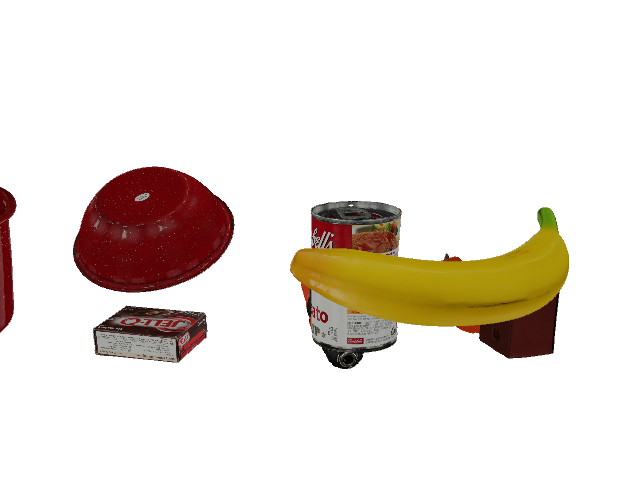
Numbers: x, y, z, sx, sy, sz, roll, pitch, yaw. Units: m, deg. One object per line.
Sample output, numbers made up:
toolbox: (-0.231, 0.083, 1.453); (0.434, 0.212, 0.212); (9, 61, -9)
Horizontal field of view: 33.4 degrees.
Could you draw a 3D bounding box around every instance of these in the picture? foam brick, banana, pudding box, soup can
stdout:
foam brick: (0.184, 0.063, 0.989); (0.051, 0.078, 0.053); (-7, 19, -25)
banana: (0.079, 0.021, 0.615); (0.197, 0.037, 0.070); (-8, 37, -33)
pudding box: (-0.207, 0.113, 1.301); (0.114, 0.039, 0.090); (2, 14, 16)
soup can: (0.027, 0.026, 0.808); (0.068, 0.102, 0.068); (0, 14, 0)

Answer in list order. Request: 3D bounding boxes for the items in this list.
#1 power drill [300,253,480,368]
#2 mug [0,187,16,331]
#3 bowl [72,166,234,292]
power drill: (0.079, 0.073, 1.158); (0.187, 0.057, 0.184); (-4, 28, -9)
mug: (-0.244, 0.019, 0.659); (0.117, 0.081, 0.093); (-18, 32, -38)
bowl: (-0.168, -0.023, 1.037); (0.162, 0.055, 0.162); (-5, 41, 4)
